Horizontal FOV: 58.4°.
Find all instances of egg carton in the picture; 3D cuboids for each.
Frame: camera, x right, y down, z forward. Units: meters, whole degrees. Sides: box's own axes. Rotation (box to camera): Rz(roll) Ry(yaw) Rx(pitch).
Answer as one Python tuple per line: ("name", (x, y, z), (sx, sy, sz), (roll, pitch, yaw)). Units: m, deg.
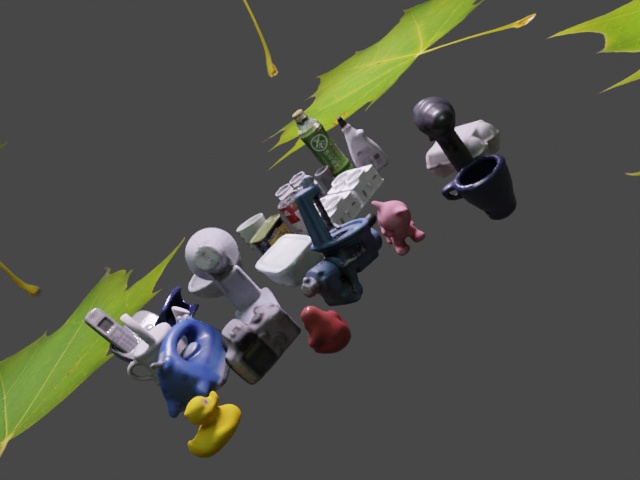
("egg carton", (0.290, -0.184, 1.165), (0.150, 0.069, 0.107), (-8, 38, 53))

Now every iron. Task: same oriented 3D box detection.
("iron", (-0.265, 0.227, 1.168), (0.118, 0.142, 0.258), (-33, 23, 16))

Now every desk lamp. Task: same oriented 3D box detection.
("desk lamp", (-0.201, 0.077, 1.255), (0.118, 0.214, 0.202), (-42, 22, -4))

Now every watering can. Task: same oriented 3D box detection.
("watering can", (-0.351, 0.222, 1.245), (0.100, 0.194, 0.173), (-15, 33, 46))

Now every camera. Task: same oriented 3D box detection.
("camera", (-0.134, 0.182, 1.098), (0.143, 0.101, 0.136), (-47, 23, -18))

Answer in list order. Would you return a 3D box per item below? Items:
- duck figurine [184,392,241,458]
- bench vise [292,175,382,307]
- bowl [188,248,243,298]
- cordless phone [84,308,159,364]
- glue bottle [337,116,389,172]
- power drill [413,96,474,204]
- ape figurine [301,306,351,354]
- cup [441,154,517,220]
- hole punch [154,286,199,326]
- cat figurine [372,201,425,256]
("duck figurine", (-0.195, 0.308, 0.974), (0.077, 0.086, 0.105), (-8, 38, 53))
("bench vise", (0.019, -0.001, 1.044), (0.121, 0.220, 0.207), (-26, 26, 30))
("bowl", (-0.259, 0.097, 1.497), (0.167, 0.075, 0.167), (-33, 23, 16))
("cordless phone", (-0.513, 0.225, 1.511), (0.094, 0.185, 0.148), (-20, 30, 40))
("glue bottle", (0.097, -0.243, 1.446), (0.078, 0.173, 0.037), (-35, 23, 12))
("power drill", (0.241, -0.172, 1.033), (0.075, 0.209, 0.229), (-36, 22, 10))
("ape figurine", (0.003, 0.145, 0.962), (0.078, 0.092, 0.076), (-48, 23, -18))
("cup", (0.271, -0.075, 0.951), (0.117, 0.095, 0.092), (-25, 26, 32))
("hole punch", (-0.392, 0.192, 1.508), (0.101, 0.091, 0.109), (-26, 26, 31))
("cat figurine", (0.136, -0.038, 1.066), (0.067, 0.118, 0.127), (-39, 22, 1))
